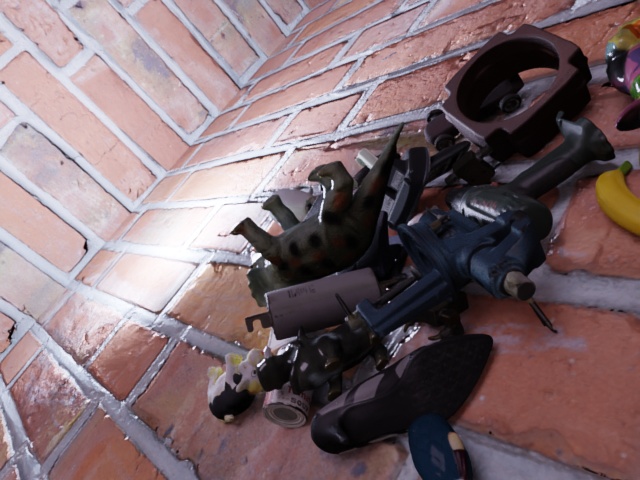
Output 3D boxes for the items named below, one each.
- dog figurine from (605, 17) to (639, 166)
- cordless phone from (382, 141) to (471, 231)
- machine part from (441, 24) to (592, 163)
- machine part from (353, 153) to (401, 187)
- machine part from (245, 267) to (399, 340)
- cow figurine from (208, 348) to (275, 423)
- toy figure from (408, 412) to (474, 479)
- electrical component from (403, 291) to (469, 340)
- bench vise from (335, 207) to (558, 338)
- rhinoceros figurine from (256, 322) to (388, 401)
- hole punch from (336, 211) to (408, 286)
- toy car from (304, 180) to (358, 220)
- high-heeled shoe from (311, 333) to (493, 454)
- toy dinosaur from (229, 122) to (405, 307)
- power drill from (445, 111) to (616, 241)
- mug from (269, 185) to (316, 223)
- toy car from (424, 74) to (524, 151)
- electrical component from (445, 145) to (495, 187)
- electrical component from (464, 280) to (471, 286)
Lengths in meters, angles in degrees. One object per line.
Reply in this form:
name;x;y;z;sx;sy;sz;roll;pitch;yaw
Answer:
dog figurine;0.433;-0.197;0.703;0.219;0.108;0.192;-51;27;-14
cordless phone;0.187;-0.107;0.956;0.184;0.146;0.089;-28;60;-34
machine part;0.324;-0.243;0.896;0.201;0.087;0.201;-44;43;9
machine part;0.109;-0.144;1.154;0.139;0.039;0.084;-41;32;1
machine part;0.006;0.096;0.821;0.243;0.079;0.079;-12;27;-7
cow figurine;-0.130;0.237;0.871;0.167;0.068;0.098;-40;39;46
toy figure;0.134;0.246;0.539;0.058;0.064;0.155;-6;33;-9
electrical component;0.158;0.099;0.736;0.078;0.045;0.102;-25;19;-31
bench vise;0.143;0.050;0.658;0.241;0.128;0.224;-34;38;-2
rhinoceros figurine;0.004;0.159;0.753;0.190;0.073;0.112;-23;38;-13
hole punch;0.081;0.019;0.907;0.142;0.092;0.116;-10;45;42
toy car;0.005;-0.050;1.117;0.201;0.056;0.074;-59;33;3
high-heeled shoe;0.100;0.193;0.684;0.249;0.086;0.145;-29;-6;-8
toy dinosaur;0.004;-0.007;0.858;0.405;0.192;0.131;-27;16;33
power drill;0.294;-0.091;0.776;0.207;0.086;0.232;-36;19;7
mug;-0.049;-0.084;1.251;0.107;0.080;0.109;7;49;44
toy car;0.293;-0.245;1.027;0.202;0.053;0.089;-30;45;24
electrical component;0.252;-0.113;0.875;0.094;0.063;0.021;-44;29;36
electrical component;0.210;0.026;0.754;0.075;0.047;0.119;-44;44;1
